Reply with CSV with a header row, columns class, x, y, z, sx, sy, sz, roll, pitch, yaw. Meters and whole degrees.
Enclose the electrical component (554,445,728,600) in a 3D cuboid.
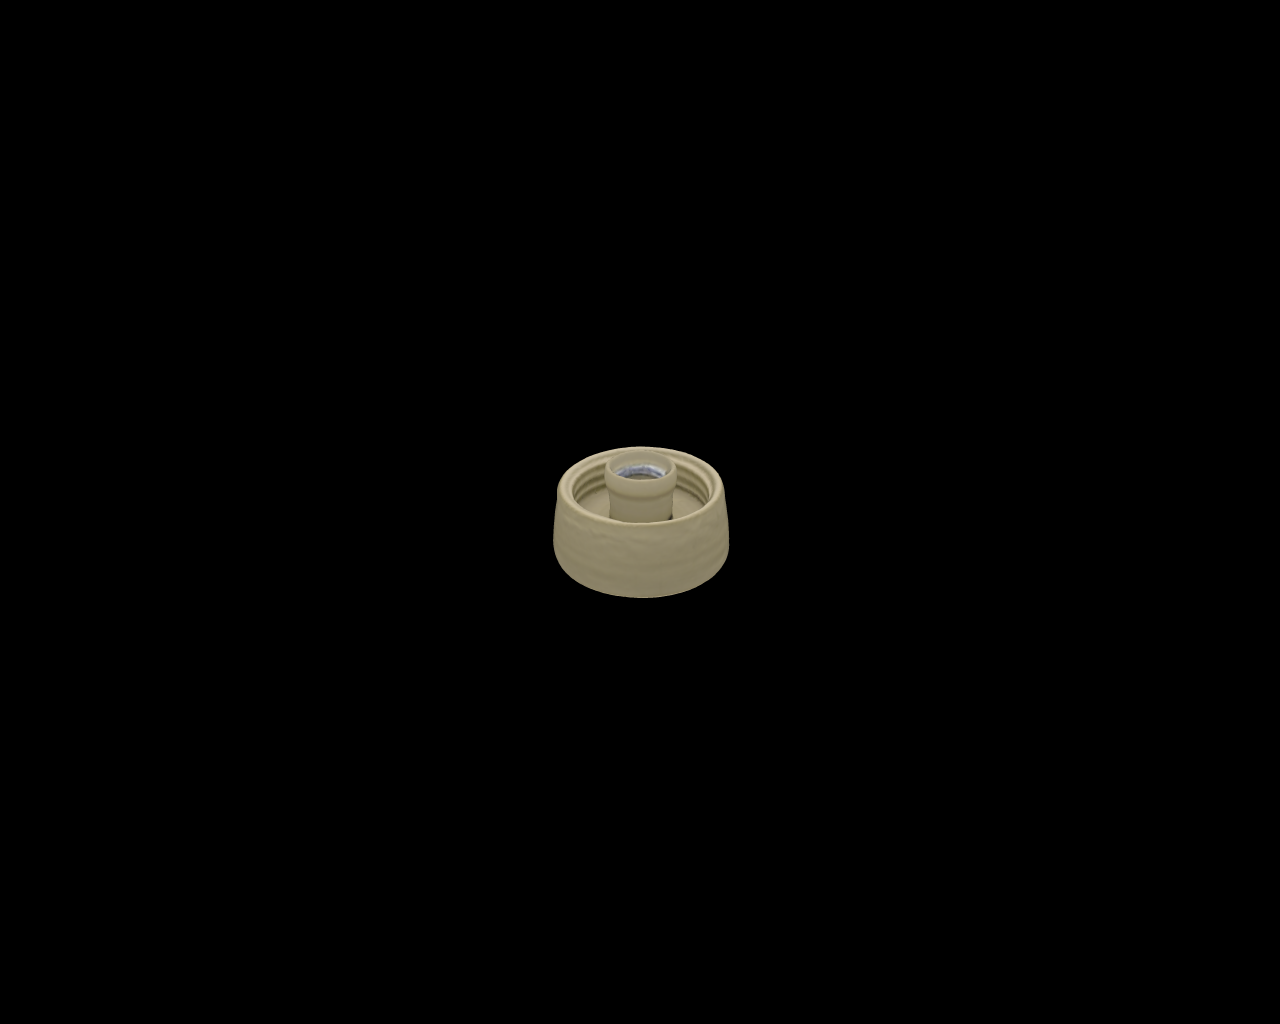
class,x,y,z,sx,sy,sz,roll,pitch,yaw
electrical component,0.001,-0.003,0.650,0.108,0.060,0.108,0,31,0
